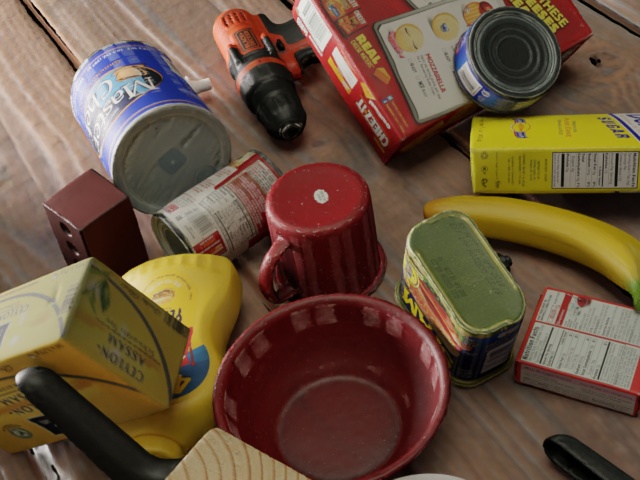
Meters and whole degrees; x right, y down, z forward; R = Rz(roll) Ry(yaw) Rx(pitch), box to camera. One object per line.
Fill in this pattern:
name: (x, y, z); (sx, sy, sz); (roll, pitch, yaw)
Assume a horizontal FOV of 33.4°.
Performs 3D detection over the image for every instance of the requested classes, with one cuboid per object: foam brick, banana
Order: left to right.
foam brick: (-0.182, -0.007, 0.870); (0.051, 0.078, 0.053); (-38, 52, -26)
banana: (0.175, -0.003, 0.818); (0.198, 0.037, 0.069); (23, 26, 35)

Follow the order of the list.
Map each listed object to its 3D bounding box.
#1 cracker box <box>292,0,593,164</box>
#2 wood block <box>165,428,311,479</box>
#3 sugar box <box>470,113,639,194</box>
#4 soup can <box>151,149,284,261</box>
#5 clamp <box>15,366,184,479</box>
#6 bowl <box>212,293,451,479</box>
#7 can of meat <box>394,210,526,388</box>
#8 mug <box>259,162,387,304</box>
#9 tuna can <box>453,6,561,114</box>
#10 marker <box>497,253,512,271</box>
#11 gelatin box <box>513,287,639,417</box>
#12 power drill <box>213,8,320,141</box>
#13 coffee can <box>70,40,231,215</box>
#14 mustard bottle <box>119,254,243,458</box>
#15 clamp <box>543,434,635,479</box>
cracker box: (0.106, -0.190, 0.949); (0.213, 0.072, 0.164); (-30, 83, -18)
wood block: (-0.029, 0.203, 0.553); (0.091, 0.206, 0.090); (23, 54, 29)
sugar box: (0.211, -0.071, 0.862); (0.176, 0.048, 0.093); (-3, 23, 10)
soup can: (-0.078, -0.019, 0.869); (0.102, 0.068, 0.069); (-36, 51, -22)
clamp: (-0.105, 0.180, 0.671); (0.210, 0.165, 0.036); (17, 19, -1)
bowl: (0.010, 0.115, 0.734); (0.162, 0.055, 0.162); (-5, 46, 5)
can of meat: (0.098, 0.041, 0.752); (0.057, 0.084, 0.102); (-25, 63, -14)
mug: (-0.005, 0.001, 0.827); (0.093, 0.081, 0.117); (31, 59, 33)
tuna can: (0.157, -0.151, 0.893); (0.086, 0.034, 0.086); (3, 75, -13)
marker: (0.095, 0.042, 0.813); (0.121, 0.020, 0.020); (-27, 48, -15)
gelatin box: (0.190, 0.077, 0.755); (0.089, 0.030, 0.073); (14, 51, 22)
power drill: (0.005, -0.180, 1.014); (0.187, 0.057, 0.184); (-20, 50, -10)
coffee can: (-0.149, -0.099, 0.923); (0.102, 0.103, 0.140); (-24, 40, -13)
mustard bottle: (-0.111, 0.098, 0.771); (0.096, 0.058, 0.191); (-8, 46, 11)
clamp: (0.208, 0.176, 0.652); (0.171, 0.039, 0.120); (3, 53, 8)
